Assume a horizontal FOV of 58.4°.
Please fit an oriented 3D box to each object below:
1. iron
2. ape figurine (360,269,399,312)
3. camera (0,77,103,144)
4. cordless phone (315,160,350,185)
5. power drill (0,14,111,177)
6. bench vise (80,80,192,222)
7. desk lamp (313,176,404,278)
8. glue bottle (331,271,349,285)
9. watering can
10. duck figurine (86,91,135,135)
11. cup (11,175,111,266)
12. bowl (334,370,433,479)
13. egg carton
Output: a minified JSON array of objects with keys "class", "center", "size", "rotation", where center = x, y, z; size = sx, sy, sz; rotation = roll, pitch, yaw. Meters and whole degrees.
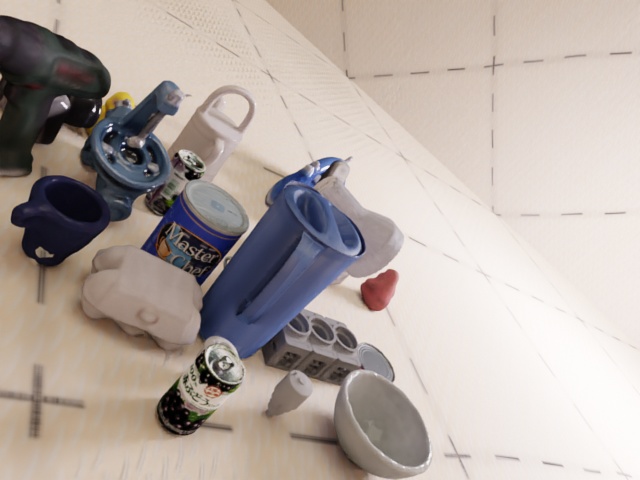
[{"class":"iron","center":[-0.014,-0.136,1.289],"size":[0.118,0.141,0.259],"rotation":[47,24,12]},{"class":"ape figurine","center":[0.129,0.096,1.178],"size":[0.078,0.092,0.076],"rotation":[32,25,-21]},{"class":"camera","center":[-0.403,-0.220,0.879],"size":[0.137,0.100,0.143],"rotation":[16,34,-45]},{"class":"cordless phone","center":[0.020,-0.078,1.188],"size":[0.148,0.185,0.094],"rotation":[7,41,-53]},{"class":"power drill","center":[-0.377,-0.177,0.711],"size":[0.075,0.208,0.230],"rotation":[46,24,9]},{"class":"bench vise","center":[-0.277,-0.163,0.829],"size":[0.122,0.219,0.207],"rotation":[7,41,-53]},{"class":"desk lamp","center":[0.009,0.004,0.996],"size":[0.204,0.213,0.118],"rotation":[34,25,-18]},{"class":"glue bottle","center":[0.066,0.019,1.109],"size":[0.037,0.173,0.078],"rotation":[52,25,22]},{"class":"watering can","center":[-0.197,-0.210,1.066],"size":[0.101,0.194,0.172],"rotation":[11,38,-50]},{"class":"duck figurine","center":[-0.348,-0.216,0.977],"size":[0.078,0.086,0.104],"rotation":[28,27,-30]},{"class":"cup","center":[-0.316,-0.013,0.668],"size":[0.091,0.095,0.118],"rotation":[47,24,10]},{"class":"bowl","center":[0.076,0.273,0.815],"size":[0.168,0.074,0.167],"rotation":[34,25,-18]},{"class":"egg carton","center":[-0.216,0.072,0.711],"size":[0.151,0.069,0.107],"rotation":[30,26,-26]}]
